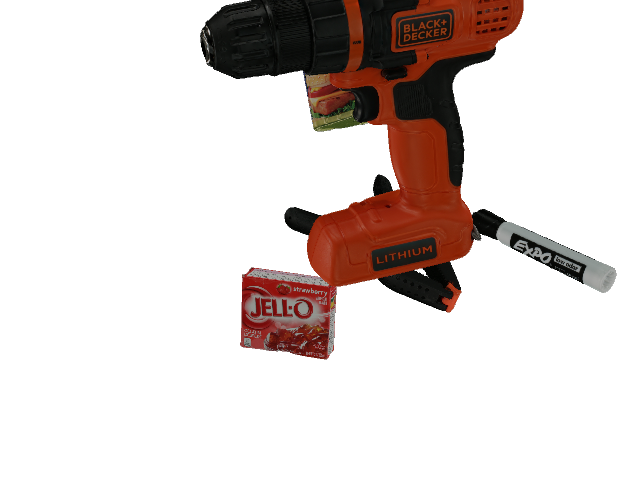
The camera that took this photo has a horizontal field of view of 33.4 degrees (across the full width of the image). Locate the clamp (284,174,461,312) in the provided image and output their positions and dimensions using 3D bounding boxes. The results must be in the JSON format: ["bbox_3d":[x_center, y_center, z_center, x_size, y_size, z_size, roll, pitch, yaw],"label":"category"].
[{"bbox_3d":[0.070,0.007,1.205,0.164,0.036,0.210,-17,50,-35],"label":"clamp"}]

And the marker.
[{"bbox_3d":[0.156,0.005,0.766,0.020,0.020,0.121,0,22,-46],"label":"marker"}]

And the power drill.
[{"bbox_3d":[0.027,-0.065,0.625,0.184,0.188,0.057,-11,37,-13],"label":"power drill"}]

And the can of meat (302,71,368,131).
[{"bbox_3d":[0.031,-0.142,0.885,0.102,0.084,0.057,-12,-3,44],"label":"can of meat"}]

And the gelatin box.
[{"bbox_3d":[-0.031,0.069,1.009,0.089,0.073,0.030,7,17,15],"label":"gelatin box"}]
